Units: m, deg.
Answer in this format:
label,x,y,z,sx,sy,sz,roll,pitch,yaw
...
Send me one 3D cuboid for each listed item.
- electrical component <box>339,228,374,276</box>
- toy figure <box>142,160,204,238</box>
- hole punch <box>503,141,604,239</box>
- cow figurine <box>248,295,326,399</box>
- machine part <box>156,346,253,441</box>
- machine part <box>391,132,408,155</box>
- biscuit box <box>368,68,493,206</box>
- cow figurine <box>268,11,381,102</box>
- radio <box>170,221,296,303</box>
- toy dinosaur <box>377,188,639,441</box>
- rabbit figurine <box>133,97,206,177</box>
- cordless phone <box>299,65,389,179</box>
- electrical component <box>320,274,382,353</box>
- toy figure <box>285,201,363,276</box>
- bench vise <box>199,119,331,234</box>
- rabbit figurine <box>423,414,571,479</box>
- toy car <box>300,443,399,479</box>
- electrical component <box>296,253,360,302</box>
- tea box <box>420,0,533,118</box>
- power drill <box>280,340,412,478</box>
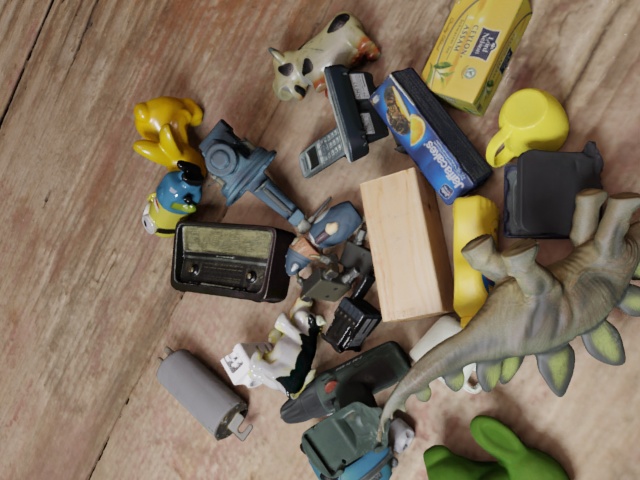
label,x,y,z,sx,sy,sz,roll,pitch,yaw
electrical component,0.066,0.032,0.864,0.063,0.021,0.094,29,102,29
toy figure,-0.273,-0.070,1.017,0.180,0.089,0.082,-44,29,35
hole punch,0.305,-0.056,0.717,0.116,0.092,0.142,4,81,-2
cow figurine,-0.036,0.163,0.850,0.098,0.068,0.167,28,52,10
machine part,-0.211,0.271,0.956,0.243,0.079,0.079,33,99,29
machine part,0.127,-0.199,0.860,0.084,0.039,0.139,-25,69,16
biscuit box,0.160,-0.150,0.780,0.202,0.063,0.059,55,137,7
cow figurine,-0.007,-0.311,0.927,0.195,0.085,0.127,-36,72,23
radio,-0.161,0.038,0.965,0.230,0.073,0.131,4,84,31
toy dinosaur,0.255,0.081,0.632,0.472,0.105,0.198,-25,102,2
rabbit figurine,-0.279,-0.189,1.041,0.122,0.162,0.173,-28,87,11
cordless phone,0.014,-0.187,0.886,0.184,0.089,0.146,-24,80,53
electrical component,0.061,0.114,0.828,0.048,0.074,0.119,39,99,30
toy figure,-0.001,-0.001,0.878,0.154,0.064,0.058,-38,57,7
bench vise,-0.108,-0.099,0.919,0.240,0.223,0.129,42,87,-5
rabbit figurine,0.230,0.309,0.696,0.170,0.121,0.159,-16,67,8
toy car,0.045,0.331,0.781,0.162,0.109,0.102,2,119,62
electrical component,0.007,0.061,0.853,0.102,0.078,0.045,-53,37,44
tea box,0.229,-0.280,0.796,0.098,0.068,0.169,27,95,31
power drill,0.027,0.240,0.760,0.232,0.207,0.086,-32,90,9
